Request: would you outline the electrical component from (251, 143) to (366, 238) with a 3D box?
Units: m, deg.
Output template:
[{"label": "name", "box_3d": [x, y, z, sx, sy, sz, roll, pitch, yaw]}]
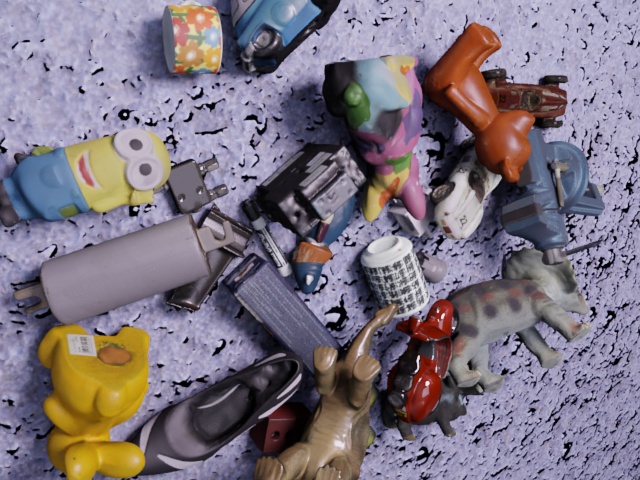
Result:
[{"label": "electrical component", "box_3d": [-0.012, -0.065, 0.671, 0.115, 0.134, 0.058, -44, 117, -9]}]

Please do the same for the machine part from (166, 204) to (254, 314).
[{"label": "machine part", "box_3d": [-0.143, 0.030, 0.683, 0.084, 0.039, 0.139, 36, 83, -35]}]

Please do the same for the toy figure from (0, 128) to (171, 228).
[{"label": "toy figure", "box_3d": [-0.253, -0.071, 0.578, 0.180, 0.089, 0.082, -21, 123, -12]}]

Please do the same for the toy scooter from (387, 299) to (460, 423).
[{"label": "toy scooter", "box_3d": [0.137, 0.163, 0.746, 0.135, 0.075, 0.184, 33, 77, -58]}]

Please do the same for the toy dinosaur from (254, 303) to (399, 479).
[{"label": "toy dinosaur", "box_3d": [0.006, 0.297, 0.698, 0.471, 0.105, 0.198, -63, 154, -15]}]

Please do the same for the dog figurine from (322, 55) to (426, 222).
[{"label": "dog figurine", "box_3d": [0.081, -0.122, 0.694, 0.109, 0.191, 0.219, -4, 106, 19]}]

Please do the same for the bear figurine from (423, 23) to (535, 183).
[{"label": "bear figurine", "box_3d": [0.241, -0.185, 0.747, 0.196, 0.120, 0.132, 48, 120, 8]}]

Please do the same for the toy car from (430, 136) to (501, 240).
[{"label": "toy car", "box_3d": [0.228, -0.085, 0.811, 0.073, 0.056, 0.202, 52, 56, -27]}]

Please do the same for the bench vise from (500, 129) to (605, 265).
[{"label": "bench vise", "box_3d": [0.390, -0.066, 0.862, 0.240, 0.129, 0.224, 3, 61, -34]}]

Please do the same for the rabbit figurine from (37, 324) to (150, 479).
[{"label": "rabbit figurine", "box_3d": [-0.256, 0.203, 0.616, 0.122, 0.163, 0.173, 10, 117, -45]}]

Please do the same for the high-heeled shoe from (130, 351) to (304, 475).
[{"label": "high-heeled shoe", "box_3d": [-0.130, 0.219, 0.669, 0.249, 0.145, 0.086, -28, 81, -31]}]

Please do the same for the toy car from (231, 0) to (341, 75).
[{"label": "toy car", "box_3d": [-0.049, -0.277, 0.629, 0.161, 0.109, 0.103, -42, 95, 0]}]

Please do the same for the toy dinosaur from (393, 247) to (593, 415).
[{"label": "toy dinosaur", "box_3d": [0.275, 0.129, 0.870, 0.405, 0.192, 0.131, -16, 138, -9]}]

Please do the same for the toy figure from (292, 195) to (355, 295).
[{"label": "toy figure", "box_3d": [0.000, -0.001, 0.735, 0.064, 0.058, 0.154, 28, 85, -51]}]

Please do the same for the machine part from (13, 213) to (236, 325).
[{"label": "machine part", "box_3d": [-0.214, 0.032, 0.605, 0.243, 0.079, 0.079, -19, 111, -10]}]

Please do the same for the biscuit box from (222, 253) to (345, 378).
[{"label": "biscuit box", "box_3d": [-0.045, 0.111, 0.739, 0.063, 0.059, 0.202, -44, 117, -13]}]

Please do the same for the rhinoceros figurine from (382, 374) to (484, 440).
[{"label": "rhinoceros figurine", "box_3d": [0.188, 0.264, 0.895, 0.190, 0.073, 0.112, -4, 93, -25]}]

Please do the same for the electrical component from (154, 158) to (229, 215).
[{"label": "electrical component", "box_3d": [-0.162, -0.063, 0.659, 0.094, 0.021, 0.063, -25, 113, -21]}]

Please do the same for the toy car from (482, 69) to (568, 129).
[{"label": "toy car", "box_3d": [0.330, -0.222, 0.859, 0.202, 0.053, 0.089, -4, 100, -25]}]
